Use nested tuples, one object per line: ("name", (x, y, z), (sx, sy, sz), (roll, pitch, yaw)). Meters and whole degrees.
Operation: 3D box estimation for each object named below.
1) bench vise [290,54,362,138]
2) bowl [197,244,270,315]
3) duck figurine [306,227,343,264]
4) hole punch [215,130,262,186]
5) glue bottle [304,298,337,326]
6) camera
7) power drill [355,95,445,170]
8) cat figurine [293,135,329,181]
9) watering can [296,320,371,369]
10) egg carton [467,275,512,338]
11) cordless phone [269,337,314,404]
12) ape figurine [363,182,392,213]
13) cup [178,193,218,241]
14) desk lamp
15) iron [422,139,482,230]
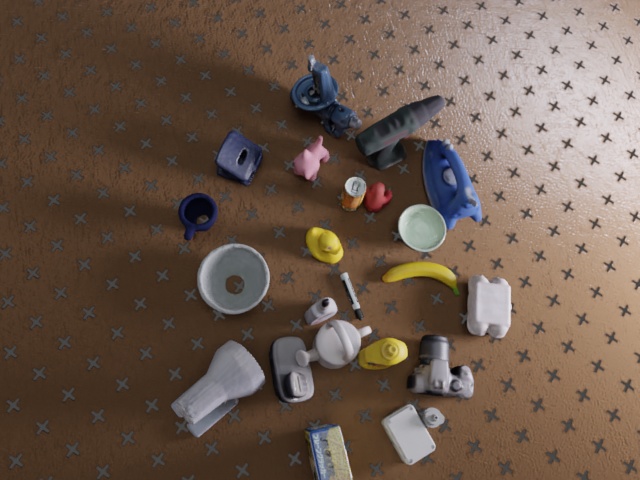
("bench vise", (0.023, -0.369, 1.435), (0.207, 0.219, 0.121), (21, 73, 2))
("bowl", (-0.202, 0.097, 1.351), (0.167, 0.074, 0.167), (1, 73, -5))
("duck figurine", (0.013, 0.005, 1.392), (0.104, 0.086, 0.077), (42, 74, 8))
("hole punch", (-0.200, -0.205, 1.433), (0.101, 0.091, 0.109), (22, 73, 2))
("glue bottle", (0.006, 0.156, 1.300), (0.078, 0.173, 0.037), (-27, 77, -12))
("camera", (0.281, 0.291, 1.322), (0.143, 0.101, 0.137), (6, 73, -3))
("power drill", (0.189, -0.261, 1.423), (0.230, 0.208, 0.075), (-28, 77, -12))
("cat figurine", (-0.024, -0.204, 1.435), (0.067, 0.117, 0.128), (27, 73, 4))
("watering can", (0.033, 0.234, 1.268), (0.101, 0.194, 0.173), (43, 75, 8))
("egg carton", (0.407, 0.161, 1.389), (0.107, 0.069, 0.150), (6, 73, -3))
("cordless phone", (-0.062, 0.280, 1.250), (0.094, 0.185, 0.147), (-13, 75, -8))
("ape figurine", (0.142, -0.115, 1.436), (0.078, 0.092, 0.076), (27, 73, 3))
("cup", (-0.292, -0.044, 1.374), (0.091, 0.095, 0.118), (18, 73, 1))
("desk lamp", (-0.219, 0.320, 1.210), (0.203, 0.213, 0.118), (-41, 80, -15))
("iron", (0.330, -0.166, 1.443), (0.119, 0.141, 0.258), (-16, 75, -9))
